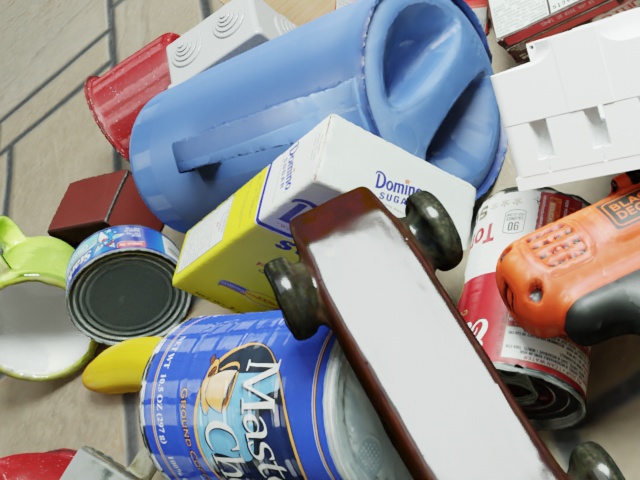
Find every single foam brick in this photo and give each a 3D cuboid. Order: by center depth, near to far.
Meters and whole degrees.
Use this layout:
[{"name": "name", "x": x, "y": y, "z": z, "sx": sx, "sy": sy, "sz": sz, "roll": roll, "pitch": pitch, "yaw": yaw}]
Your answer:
[{"name": "foam brick", "x": -0.169, "y": -0.017, "z": 0.852, "sx": 0.078, "sy": 0.053, "sz": 0.051, "roll": -9, "pitch": 52, "yaw": 41}]

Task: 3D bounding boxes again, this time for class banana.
[{"name": "banana", "x": -0.098, "y": 0.097, "z": 0.694, "sx": 0.198, "sy": 0.037, "sz": 0.069, "roll": 23, "pitch": 75, "yaw": 52}]

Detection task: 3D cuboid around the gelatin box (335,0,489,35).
[{"name": "gelatin box", "x": 0.061, "y": -0.158, "z": 0.731, "sx": 0.073, "sy": 0.030, "sz": 0.089, "roll": -13, "pitch": 28, "yaw": -26}]

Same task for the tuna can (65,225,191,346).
[{"name": "tuna can", "x": -0.135, "y": 0.032, "z": 0.748, "sx": 0.086, "sy": 0.086, "sz": 0.034, "roll": -39, "pitch": 36, "yaw": 13}]

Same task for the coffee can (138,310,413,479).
[{"name": "coffee can", "x": -0.012, "y": 0.087, "z": 0.562, "sx": 0.141, "sy": 0.102, "sz": 0.102, "roll": -8, "pitch": 53, "yaw": 41}]

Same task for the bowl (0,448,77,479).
[{"name": "bowl", "x": -0.217, "y": 0.203, "z": 0.707, "sx": 0.162, "sy": 0.055, "sz": 0.162, "roll": -26, "pitch": 43, "yaw": 27}]

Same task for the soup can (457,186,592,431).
[{"name": "soup can", "x": 0.102, "y": 0.033, "z": 0.522, "sx": 0.069, "sy": 0.068, "sz": 0.102, "roll": -10, "pitch": 52, "yaw": 40}]

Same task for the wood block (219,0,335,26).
[{"name": "wood block", "x": 0.009, "y": -0.251, "z": 0.846, "sx": 0.206, "sy": 0.090, "sz": 0.090, "roll": -43, "pitch": 37, "yaw": 9}]

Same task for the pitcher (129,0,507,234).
[{"name": "pitcher", "x": -0.019, "y": -0.069, "z": 0.677, "sx": 0.243, "sy": 0.149, "sz": 0.145, "roll": -11, "pitch": 51, "yaw": 44}]

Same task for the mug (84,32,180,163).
[{"name": "mug", "x": -0.127, "y": -0.106, "z": 0.867, "sx": 0.082, "sy": 0.093, "sz": 0.117, "roll": -31, "pitch": 59, "yaw": 15}]

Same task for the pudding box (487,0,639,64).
[{"name": "pudding box", "x": 0.147, "y": -0.178, "z": 0.667, "sx": 0.090, "sy": 0.039, "sz": 0.113, "roll": -21, "pitch": 62, "yaw": 29}]

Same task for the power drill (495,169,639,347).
[{"name": "power drill", "x": 0.189, "y": 0.030, "z": 0.423, "sx": 0.184, "sy": 0.057, "sz": 0.188, "roll": -25, "pitch": 42, "yaw": -6}]

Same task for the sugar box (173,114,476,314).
[{"name": "sugar box", "x": -0.004, "y": 0.001, "z": 0.593, "sx": 0.177, "sy": 0.093, "sz": 0.048, "roll": -32, "pitch": 39, "yaw": 56}]
